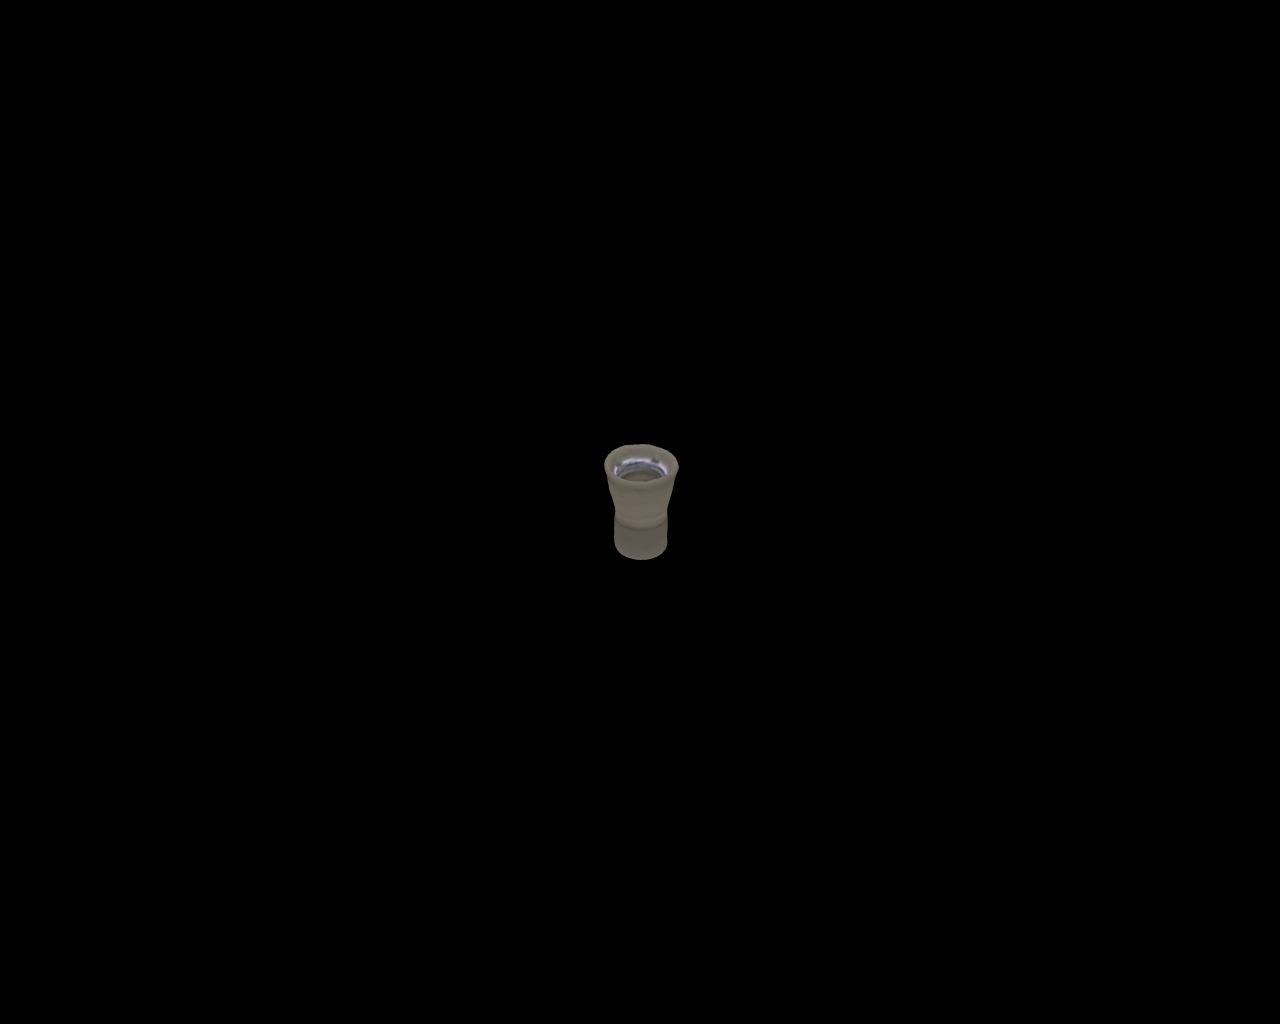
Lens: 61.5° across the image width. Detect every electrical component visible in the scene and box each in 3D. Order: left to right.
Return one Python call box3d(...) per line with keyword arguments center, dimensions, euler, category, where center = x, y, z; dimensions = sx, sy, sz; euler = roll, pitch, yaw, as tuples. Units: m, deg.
box3d(center=(0.001, -0.003, 0.650), dimensions=(0.044, 0.065, 0.044), euler=(0, 33, 0), category="electrical component")
